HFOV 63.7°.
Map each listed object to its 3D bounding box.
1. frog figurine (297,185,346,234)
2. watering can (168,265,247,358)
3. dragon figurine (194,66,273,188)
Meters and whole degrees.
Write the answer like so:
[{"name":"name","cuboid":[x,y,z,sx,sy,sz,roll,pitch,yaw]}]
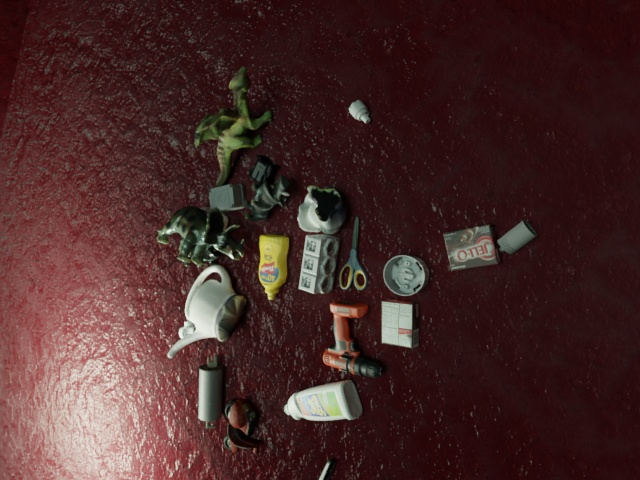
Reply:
[{"name":"frog figurine","cuboid":[0.004,-0.071,1.420,0.139,0.124,0.156,50,155,15]},{"name":"watering can","cuboid":[-0.362,0.256,1.660,0.226,0.103,0.348,21,89,35]},{"name":"dragon figurine","cuboid":[-0.288,-0.318,1.536,0.123,0.243,0.405,39,111,24]}]
